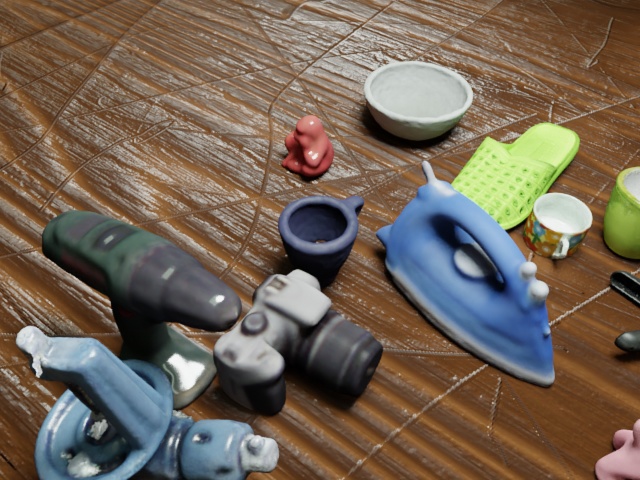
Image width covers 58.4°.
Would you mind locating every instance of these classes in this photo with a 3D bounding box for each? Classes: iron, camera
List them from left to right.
[{"bbox_3d":[-0.015,0.107,0.581,0.136,0.101,0.143,26,52,21],"label":"camera"},{"bbox_3d":[0.178,0.029,0.633,0.119,0.141,0.257,-25,53,-23],"label":"iron"}]

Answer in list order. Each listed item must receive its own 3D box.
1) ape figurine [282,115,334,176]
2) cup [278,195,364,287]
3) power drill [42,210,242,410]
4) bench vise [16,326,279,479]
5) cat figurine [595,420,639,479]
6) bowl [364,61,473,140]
[{"bbox_3d":[-0.016,-0.137,0.815,0.076,0.092,0.077,-7,48,-8],"label":"ape figurine"},{"bbox_3d":[0.006,0.002,0.683,0.118,0.095,0.091,-35,57,-29],"label":"cup"},{"bbox_3d":[-0.157,0.069,0.538,0.229,0.208,0.076,27,52,22],"label":"power drill"},{"bbox_3d":[-0.141,0.137,0.467,0.207,0.220,0.121,-5,47,-7],"label":"bench vise"},{"bbox_3d":[0.325,0.201,0.495,0.127,0.118,0.067,31,53,24],"label":"cat figurine"},{"bbox_3d":[0.149,-0.207,0.898,0.167,0.075,0.167,1,47,-1],"label":"bowl"}]
